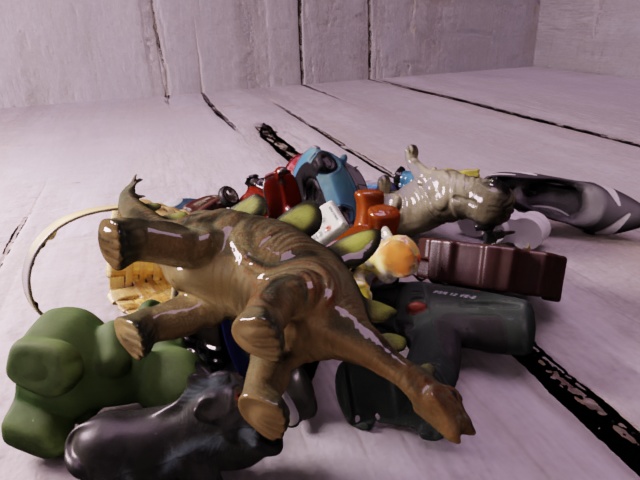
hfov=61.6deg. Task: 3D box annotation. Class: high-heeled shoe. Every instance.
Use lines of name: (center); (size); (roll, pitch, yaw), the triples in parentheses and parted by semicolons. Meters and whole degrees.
high-heeled shoe: (0.384, -0.067, 0.849); (0.249, 0.086, 0.145); (10, -5, 39)

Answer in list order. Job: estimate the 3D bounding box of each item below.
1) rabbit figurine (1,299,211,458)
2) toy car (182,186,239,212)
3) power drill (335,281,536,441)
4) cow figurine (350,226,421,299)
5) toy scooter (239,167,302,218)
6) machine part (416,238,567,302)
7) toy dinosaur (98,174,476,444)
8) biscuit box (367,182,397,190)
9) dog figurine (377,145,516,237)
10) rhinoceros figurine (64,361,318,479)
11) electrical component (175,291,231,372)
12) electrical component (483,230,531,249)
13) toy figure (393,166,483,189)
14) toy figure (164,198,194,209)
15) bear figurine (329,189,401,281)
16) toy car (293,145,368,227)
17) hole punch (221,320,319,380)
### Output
rabbit figurine: (-0.181, 0.131, 0.509); (0.170, 0.121, 0.159); (15, 15, -7)
toy car: (-0.205, -0.030, 0.854); (0.089, 0.053, 0.202); (-30, 15, 38)
power drill: (0.092, 0.107, 0.554); (0.232, 0.085, 0.207); (1, 15, 28)
cow figurine: (0.043, 0.032, 0.614); (0.167, 0.068, 0.098); (-17, 6, 27)
toy scooter: (-0.080, -0.062, 0.877); (0.075, 0.135, 0.184); (-19, 28, -31)
machine part: (0.207, 0.034, 0.658); (0.179, 0.056, 0.179); (9, 0, 0)
toy dinosaur: (-0.076, 0.022, 0.456); (0.472, 0.105, 0.198); (26, 29, 33)
biscuit box: (0.038, -0.065, 0.964); (0.203, 0.062, 0.059); (-3, 23, -4)
dog figurine: (0.184, -0.042, 0.831); (0.121, 0.172, 0.191); (20, 14, -41)
rhinoceros figurine: (-0.096, 0.148, 0.424); (0.190, 0.112, 0.073); (-13, 22, -7)
electrical component: (-0.093, 0.068, 0.602); (0.058, 0.114, 0.134); (15, 30, 29)
electrical component: (0.256, 0.018, 0.777); (0.078, 0.045, 0.102); (-2, 23, -4)
toy figure: (0.218, -0.085, 0.977); (0.180, 0.082, 0.089); (15, 47, 18)
toy figure: (-0.278, -0.033, 0.928); (0.154, 0.058, 0.064); (-17, -11, -28)
bear figurine: (-0.002, 0.002, 0.737); (0.196, 0.131, 0.120); (2, 21, -7)
toy car: (0.029, -0.074, 0.867); (0.103, 0.109, 0.161); (-15, 71, -32)
hole punch: (-0.040, 0.093, 0.535); (0.092, 0.115, 0.142); (9, 26, 7)
